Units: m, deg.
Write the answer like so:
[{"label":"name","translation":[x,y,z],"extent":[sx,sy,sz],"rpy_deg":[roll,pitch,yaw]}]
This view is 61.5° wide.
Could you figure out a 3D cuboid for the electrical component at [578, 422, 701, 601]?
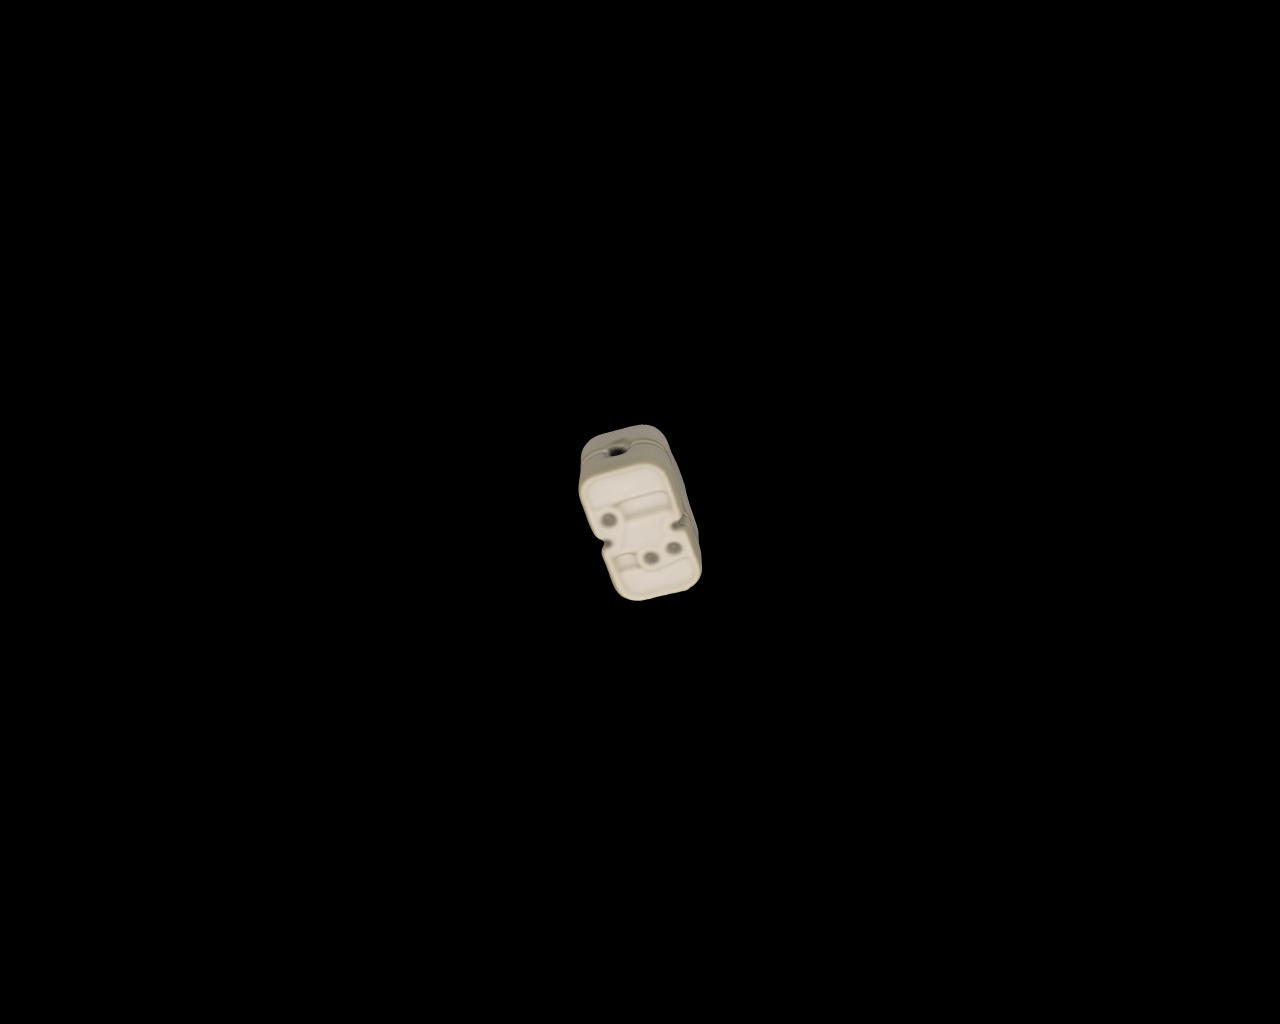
[{"label":"electrical component","translation":[0.001,-0.003,0.650],"extent":[0.054,0.095,0.059],"rpy_deg":[-15,32,9]}]
